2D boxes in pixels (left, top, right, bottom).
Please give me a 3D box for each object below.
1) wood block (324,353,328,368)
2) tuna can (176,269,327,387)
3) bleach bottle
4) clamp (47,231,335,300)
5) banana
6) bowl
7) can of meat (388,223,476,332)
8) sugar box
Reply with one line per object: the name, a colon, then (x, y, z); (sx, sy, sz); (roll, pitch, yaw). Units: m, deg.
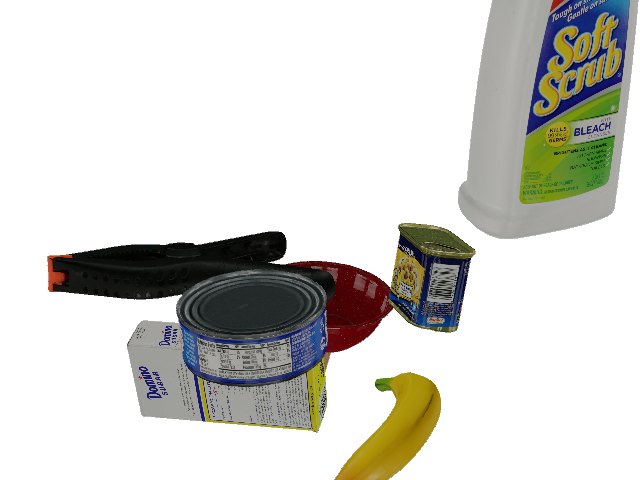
wood block: (-0.029, 0.120, 1.430); (0.091, 0.090, 0.206); (6, 19, 5)
tuna can: (-0.038, 0.049, 0.610); (0.086, 0.034, 0.086); (-3, 23, 1)
bleach bottle: (0.140, -0.129, 0.641); (0.102, 0.251, 0.068); (-11, 31, -16)
clamp: (-0.098, 0.023, 0.815); (0.209, 0.036, 0.165); (-3, 12, -22)
banana: (0.062, 0.152, 0.867); (0.070, 0.037, 0.197); (-31, 6, 21)
bowl: (0.003, 0.083, 1.234); (0.162, 0.055, 0.162); (4, 25, -2)
can of meat: (0.110, 0.037, 1.077); (0.057, 0.084, 0.102); (5, 15, -17)
sugar box: (-0.085, 0.126, 0.995); (0.176, 0.093, 0.048); (5, 35, 13)
